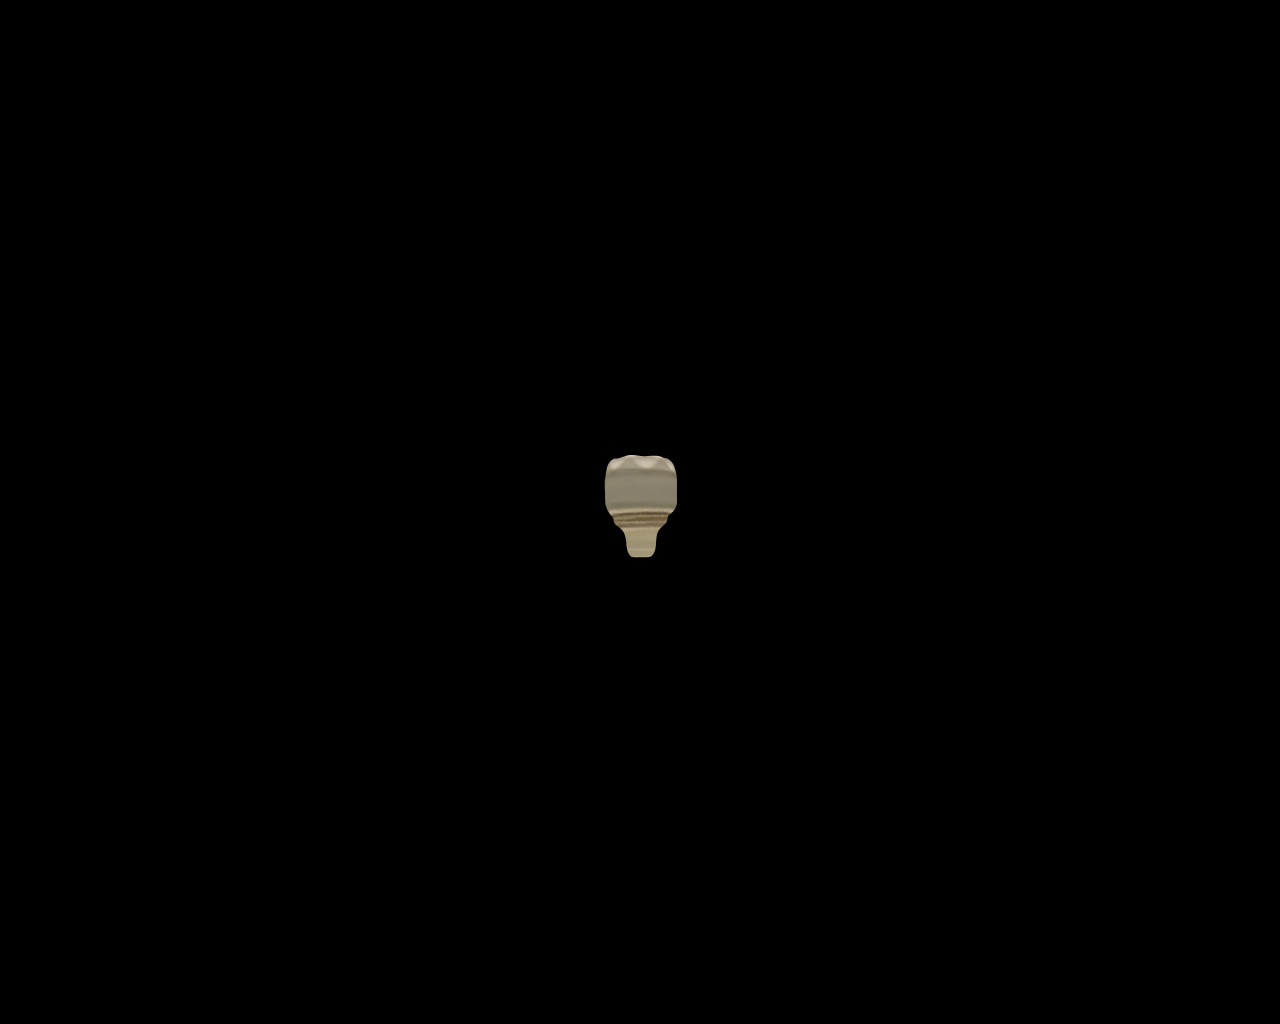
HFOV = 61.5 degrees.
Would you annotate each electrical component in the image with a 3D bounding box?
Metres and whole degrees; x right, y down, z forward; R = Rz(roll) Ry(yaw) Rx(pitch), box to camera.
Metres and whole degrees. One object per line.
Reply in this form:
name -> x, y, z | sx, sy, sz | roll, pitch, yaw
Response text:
electrical component -> 0.001, -0.003, 0.650 | 0.043, 0.062, 0.043 | 0, -4, 0
